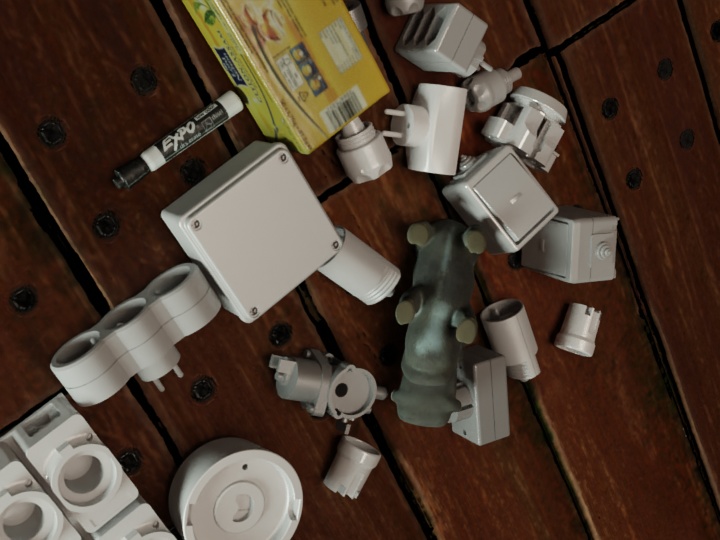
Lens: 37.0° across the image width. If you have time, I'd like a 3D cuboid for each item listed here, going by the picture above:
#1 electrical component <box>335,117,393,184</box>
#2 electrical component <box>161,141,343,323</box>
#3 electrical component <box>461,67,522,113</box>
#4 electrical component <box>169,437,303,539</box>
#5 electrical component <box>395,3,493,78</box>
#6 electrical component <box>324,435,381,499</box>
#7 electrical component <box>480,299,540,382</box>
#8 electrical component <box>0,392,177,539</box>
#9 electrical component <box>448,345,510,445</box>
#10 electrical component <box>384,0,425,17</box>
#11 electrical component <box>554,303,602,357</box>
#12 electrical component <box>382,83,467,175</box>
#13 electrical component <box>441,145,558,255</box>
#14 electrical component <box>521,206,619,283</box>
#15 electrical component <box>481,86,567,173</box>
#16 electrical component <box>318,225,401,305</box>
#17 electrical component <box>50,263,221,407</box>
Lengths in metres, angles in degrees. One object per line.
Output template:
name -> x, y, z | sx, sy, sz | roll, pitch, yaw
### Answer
electrical component -> -0.001, -0.109, 0.924 | 0.043, 0.043, 0.062 | -34, 114, -20
electrical component -> -0.087, -0.033, 0.881 | 0.109, 0.056, 0.108 | -40, 117, -18
electrical component -> 0.123, -0.170, 0.990 | 0.061, 0.035, 0.035 | -30, 114, -25
electrical component -> -0.110, 0.194, 0.913 | 0.108, 0.060, 0.108 | -7, 104, -29
electrical component -> 0.084, -0.194, 0.943 | 0.077, 0.066, 0.047 | 27, 86, -33
electrical component -> -0.008, 0.181, 0.984 | 0.040, 0.040, 0.046 | 24, 94, -32
electrical component -> 0.150, 0.074, 1.052 | 0.043, 0.043, 0.081 | -31, 114, -22
electrical component -> -0.220, 0.206, 0.851 | 0.105, 0.060, 0.186 | -38, 117, -18
electrical component -> 0.098, 0.124, 1.029 | 0.076, 0.047, 0.083 | -14, 107, -28
electrical component -> 0.035, -0.250, 0.920 | 0.035, 0.035, 0.061 | -20, 108, -26
electrical component -> 0.224, 0.061, 1.096 | 0.040, 0.040, 0.046 | 23, 82, -32
electrical component -> 0.054, -0.126, 0.952 | 0.079, 0.043, 0.077 | 3, 99, -31
electrical component -> 0.126, -0.069, 0.987 | 0.062, 0.061, 0.096 | -42, 101, -16
electrical component -> 0.202, -0.024, 1.030 | 0.061, 0.096, 0.061 | -5, 103, -26
electrical component -> 0.158, -0.134, 1.005 | 0.078, 0.058, 0.057 | 29, 88, -32
electrical component -> 0.000, 0.000, 0.947 | 0.081, 0.043, 0.043 | 36, 81, -31
electrical component -> -0.168, 0.063, 0.856 | 0.138, 0.052, 0.073 | -38, 117, -18
